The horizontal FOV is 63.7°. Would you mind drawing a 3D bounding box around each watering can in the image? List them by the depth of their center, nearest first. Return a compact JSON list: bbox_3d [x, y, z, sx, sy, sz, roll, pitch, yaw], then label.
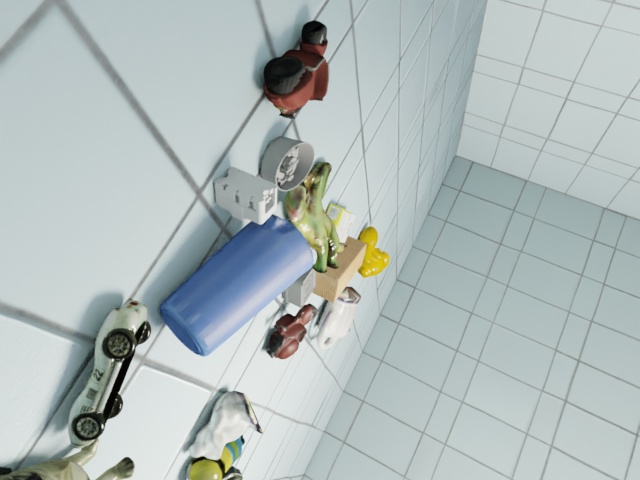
[{"bbox_3d":[0.073,0.266,1.818,0.223,0.104,0.348,-69,162,7],"label":"watering can"}]

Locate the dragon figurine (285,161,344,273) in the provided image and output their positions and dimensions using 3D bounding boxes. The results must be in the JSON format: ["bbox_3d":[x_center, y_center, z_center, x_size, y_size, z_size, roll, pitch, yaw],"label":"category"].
[{"bbox_3d":[0.004,-0.061,1.202,0.412,0.122,0.241,-16,119,-70],"label":"dragon figurine"}]

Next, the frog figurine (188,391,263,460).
[{"bbox_3d":[-0.224,0.421,1.164,0.160,0.124,0.135,-23,159,-12],"label":"frog figurine"}]
